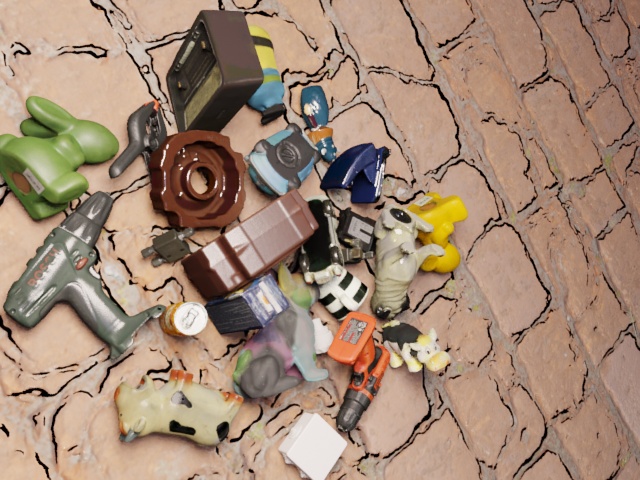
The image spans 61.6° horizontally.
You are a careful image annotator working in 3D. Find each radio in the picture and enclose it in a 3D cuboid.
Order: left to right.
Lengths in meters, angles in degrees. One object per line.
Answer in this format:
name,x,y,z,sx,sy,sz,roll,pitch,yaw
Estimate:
radio,-0.182,-0.266,0.887,0.073,0.230,0.131,-13,84,-34

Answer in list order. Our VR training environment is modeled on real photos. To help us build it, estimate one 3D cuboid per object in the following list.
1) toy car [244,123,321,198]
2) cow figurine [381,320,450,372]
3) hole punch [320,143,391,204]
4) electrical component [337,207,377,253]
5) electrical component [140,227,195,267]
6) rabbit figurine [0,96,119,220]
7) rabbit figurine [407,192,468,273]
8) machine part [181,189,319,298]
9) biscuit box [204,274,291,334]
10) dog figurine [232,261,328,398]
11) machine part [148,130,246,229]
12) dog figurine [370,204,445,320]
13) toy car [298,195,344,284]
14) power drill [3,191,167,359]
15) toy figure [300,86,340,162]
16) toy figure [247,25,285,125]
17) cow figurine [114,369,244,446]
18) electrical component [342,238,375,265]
toy car,-0.078,-0.140,0.992,0.109,0.103,0.162,49,48,-12
cow figurine,0.182,0.199,1.039,0.068,0.167,0.098,-26,96,-25
hole punch,0.066,-0.137,1.060,0.092,0.142,0.115,14,86,-22
electrical component,0.085,-0.007,1.091,0.119,0.048,0.075,30,69,-19
electrical component,-0.243,0.011,0.886,0.094,0.063,0.021,-27,60,1
rabbit figurine,-0.400,-0.134,0.830,0.159,0.121,0.170,48,44,-7
rabbit figurine,0.248,0.004,1.145,0.162,0.122,0.173,-40,119,-25
machine part,-0.115,0.010,0.888,0.201,0.201,0.087,-36,95,-29
biscuit box,-0.124,0.106,0.866,0.059,0.203,0.062,-37,98,-30
dog figurine,-0.078,0.149,0.944,0.191,0.108,0.219,-10,82,-27
machine part,-0.207,-0.101,0.913,0.179,0.056,0.179,-5,98,-43
dog figurine,0.139,0.044,1.074,0.121,0.190,0.172,12,39,-20
toy car,-0.002,-0.003,0.986,0.056,0.074,0.202,64,14,-49
power drill,-0.339,0.065,0.828,0.207,0.086,0.232,46,65,-18
toy figure,-0.001,-0.230,1.078,0.064,0.058,0.154,-13,92,-24
toy figure,-0.115,-0.314,1.018,0.089,0.082,0.180,-22,88,-41
cow figurine,-0.232,0.272,0.851,0.195,0.085,0.127,30,62,-22
electrical component,0.044,0.023,1.039,0.078,0.102,0.045,5,78,-55
